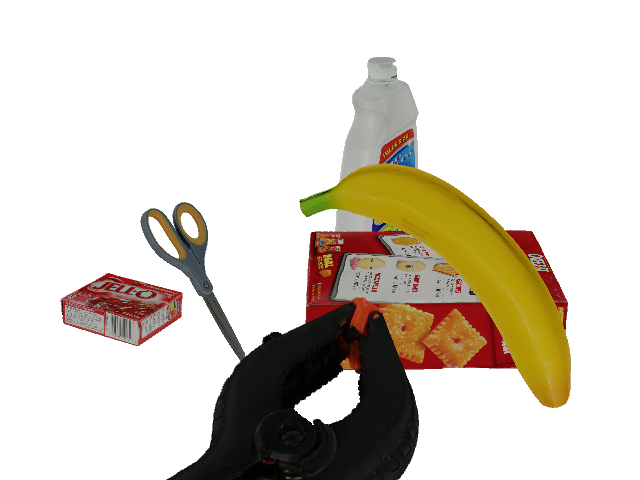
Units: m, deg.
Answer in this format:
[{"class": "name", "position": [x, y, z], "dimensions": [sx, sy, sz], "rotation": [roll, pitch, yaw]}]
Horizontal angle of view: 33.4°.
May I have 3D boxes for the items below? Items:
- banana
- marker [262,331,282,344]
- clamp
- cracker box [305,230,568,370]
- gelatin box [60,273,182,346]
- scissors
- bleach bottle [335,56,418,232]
[{"class": "banana", "position": [0.083, 0.014, 0.628], "dimensions": [0.198, 0.070, 0.037], "rotation": [39, 32, 5]}, {"class": "marker", "position": [-0.037, 0.117, 0.779], "dimensions": [0.020, 0.121, 0.020], "rotation": [5, 33, -3]}, {"class": "clamp", "position": [-0.004, 0.090, 0.390], "dimensions": [0.120, 0.039, 0.171], "rotation": [26, 50, 18]}, {"class": "cracker box", "position": [0.095, 0.051, 0.948], "dimensions": [0.213, 0.072, 0.164], "rotation": [0, 22, 1]}, {"class": "gelatin box", "position": [-0.186, 0.063, 1.003], "dimensions": [0.089, 0.030, 0.073], "rotation": [14, 23, 23]}, {"class": "scissors", "position": [-0.130, 0.037, 1.234], "dimensions": [0.016, 0.201, 0.096], "rotation": [-29, 15, 40]}, {"class": "bleach bottle", "position": [0.060, -0.071, 1.154], "dimensions": [0.102, 0.251, 0.068], "rotation": [-19, 29, -35]}]
